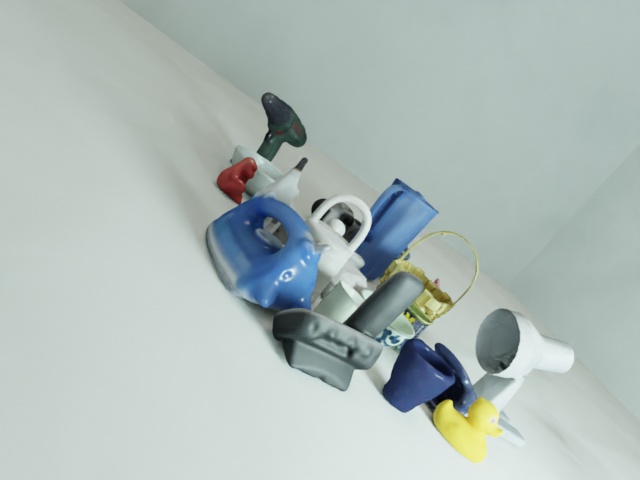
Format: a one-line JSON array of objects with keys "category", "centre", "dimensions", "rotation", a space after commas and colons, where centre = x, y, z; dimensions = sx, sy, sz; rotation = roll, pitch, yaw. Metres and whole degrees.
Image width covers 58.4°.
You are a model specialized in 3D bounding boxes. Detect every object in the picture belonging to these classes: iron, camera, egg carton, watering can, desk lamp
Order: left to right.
[{"category": "iron", "centre": [-0.082, -0.002, 0.866], "dimensions": [0.119, 0.141, 0.257], "rotation": [26, 18, -46]}, {"category": "watering can", "centre": [0.007, 0.002, 0.983], "dimensions": [0.101, 0.194, 0.172], "rotation": [34, 13, -22]}, {"category": "egg carton", "centre": [0.021, 0.063, 1.096], "dimensions": [0.150, 0.069, 0.108], "rotation": [46, 14, 29]}, {"category": "camera", "centre": [0.043, -0.054, 1.495], "dimensions": [0.144, 0.100, 0.136], "rotation": [30, 15, -34]}, {"category": "desk lamp", "centre": [0.358, 0.250, 1.070], "dimensions": [0.204, 0.213, 0.117], "rotation": [33, 14, -26]}]

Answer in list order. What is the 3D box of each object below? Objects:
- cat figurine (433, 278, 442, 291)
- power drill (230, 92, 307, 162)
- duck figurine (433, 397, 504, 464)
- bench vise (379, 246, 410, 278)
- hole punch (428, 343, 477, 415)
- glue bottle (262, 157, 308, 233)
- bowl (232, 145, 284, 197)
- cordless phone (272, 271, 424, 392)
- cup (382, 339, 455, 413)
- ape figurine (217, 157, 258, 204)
[{"category": "cat figurine", "centre": [0.252, 0.137, 1.380], "dimensions": [0.067, 0.117, 0.127], "rotation": [34, 13, -21]}, {"category": "power drill", "centre": [-0.130, -0.255, 1.459], "dimensions": [0.075, 0.208, 0.230], "rotation": [44, 13, 23]}, {"category": "duck figurine", "centre": [0.238, 0.285, 0.901], "dimensions": [0.104, 0.086, 0.078], "rotation": [43, 13, 16]}, {"category": "bench vise", "centre": [0.191, -0.026, 1.542], "dimensions": [0.122, 0.219, 0.206], "rotation": [29, 16, -37]}, {"category": "hole punch", "centre": [0.227, 0.245, 0.995], "dimensions": [0.101, 0.091, 0.108], "rotation": [30, 15, -36]}, {"category": "glue bottle", "centre": [-0.077, -0.090, 1.114], "dimensions": [0.078, 0.173, 0.037], "rotation": [28, 16, -40]}, {"category": "bowl", "centre": [-0.145, -0.142, 1.328], "dimensions": [0.168, 0.074, 0.167], "rotation": [37, 13, -9]}, {"category": "cordless phone", "centre": [0.040, 0.097, 0.766], "dimensions": [0.148, 0.185, 0.094], "rotation": [30, 15, -36]}, {"category": "cup", "centre": [0.138, 0.206, 0.872], "dimensions": [0.092, 0.095, 0.117], "rotation": [36, 13, -15]}, {"category": "ape figurine", "centre": [-0.166, -0.133, 1.200], "dimensions": [0.076, 0.092, 0.078], "rotation": [40, 12, 6]}]
